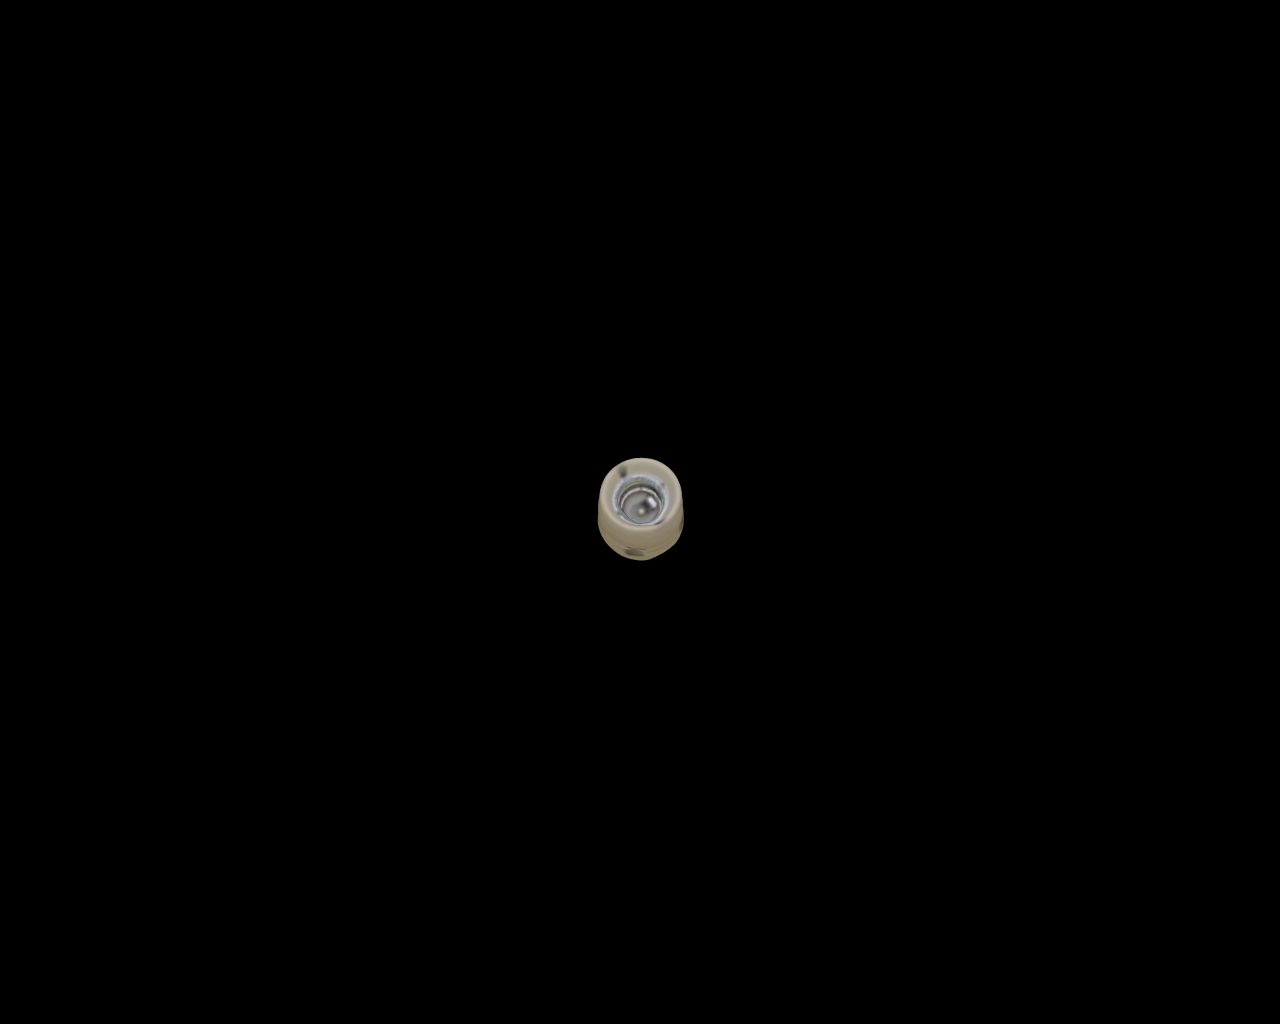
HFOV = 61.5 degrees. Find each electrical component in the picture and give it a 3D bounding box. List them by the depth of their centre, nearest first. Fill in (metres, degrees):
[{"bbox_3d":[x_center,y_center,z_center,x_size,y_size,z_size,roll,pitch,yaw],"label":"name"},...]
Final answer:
[{"bbox_3d":[0.001,-0.003,0.650,0.055,0.055,0.047,0,-21,0],"label":"electrical component"}]
